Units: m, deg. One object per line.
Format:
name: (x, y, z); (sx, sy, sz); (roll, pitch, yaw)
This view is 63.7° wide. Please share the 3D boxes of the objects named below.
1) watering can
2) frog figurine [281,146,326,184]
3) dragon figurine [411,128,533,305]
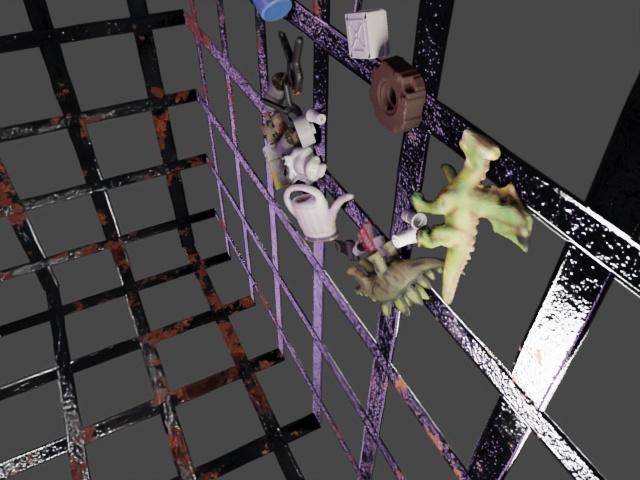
watering can: (0.005, -0.090, 1.784); (0.349, 0.220, 0.105); (11, 41, 45)
frog figurine: (-0.040, -0.265, 1.822); (0.159, 0.137, 0.123); (-3, 3, 31)
dragon figurine: (0.318, -0.030, 1.055); (0.123, 0.405, 0.244); (-22, 18, -27)
